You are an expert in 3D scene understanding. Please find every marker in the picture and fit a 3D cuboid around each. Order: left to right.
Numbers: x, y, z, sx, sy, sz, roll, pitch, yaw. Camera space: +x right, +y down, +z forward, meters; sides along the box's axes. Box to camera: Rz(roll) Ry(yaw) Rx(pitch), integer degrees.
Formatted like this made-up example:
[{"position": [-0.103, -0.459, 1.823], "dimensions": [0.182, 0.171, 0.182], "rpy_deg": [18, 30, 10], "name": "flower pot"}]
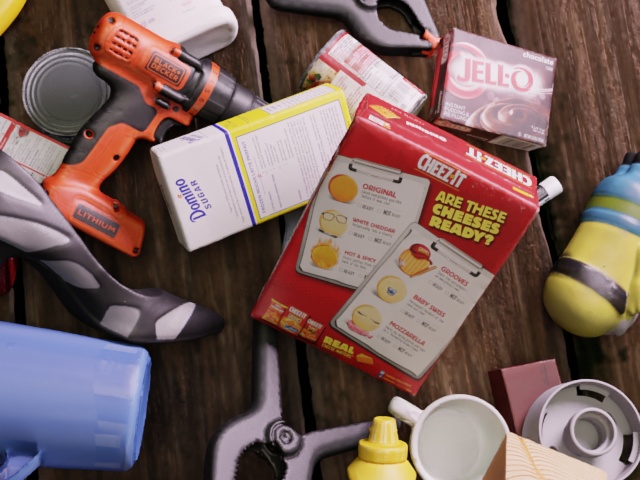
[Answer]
[{"position": [0.175, -0.020, 1.004], "dimensions": [0.121, 0.020, 0.020], "rpy_deg": [-33, 83, -8], "name": "marker"}]

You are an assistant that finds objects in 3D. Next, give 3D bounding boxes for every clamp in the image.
[{"position": [-0.026, 0.175, 0.904], "dimensions": [0.164, 0.036, 0.209], "rpy_deg": [34, 50, -4], "name": "clamp"}, {"position": [0.046, -0.241, 1.030], "dimensions": [0.171, 0.039, 0.120], "rpy_deg": [27, 83, -4], "name": "clamp"}]

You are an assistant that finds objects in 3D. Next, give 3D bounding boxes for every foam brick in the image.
[{"position": [0.189, 0.149, 0.957], "dimensions": [0.053, 0.051, 0.078], "rpy_deg": [-10, 80, -6], "name": "foam brick"}]

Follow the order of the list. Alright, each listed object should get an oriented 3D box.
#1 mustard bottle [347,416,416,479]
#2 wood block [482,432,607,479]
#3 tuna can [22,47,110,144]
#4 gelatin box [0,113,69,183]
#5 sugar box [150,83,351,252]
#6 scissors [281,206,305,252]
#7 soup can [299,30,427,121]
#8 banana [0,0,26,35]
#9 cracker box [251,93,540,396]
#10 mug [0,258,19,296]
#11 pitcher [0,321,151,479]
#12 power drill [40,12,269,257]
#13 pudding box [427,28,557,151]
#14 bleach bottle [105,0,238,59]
[{"position": [0.048, 0.243, 0.889], "dimensions": [0.058, 0.096, 0.191], "rpy_deg": [4, 93, 4], "name": "mustard bottle"}, {"position": [0.147, 0.273, 0.860], "dimensions": [0.090, 0.090, 0.206], "rpy_deg": [23, 114, 1], "name": "wood block"}, {"position": [-0.232, -0.134, 0.997], "dimensions": [0.086, 0.034, 0.086], "rpy_deg": [1, 79, -3], "name": "tuna can"}, {"position": [-0.274, -0.065, 0.984], "dimensions": [0.089, 0.030, 0.073], "rpy_deg": [26, 81, 2], "name": "gelatin box"}, {"position": [-0.054, -0.066, 0.943], "dimensions": [0.176, 0.048, 0.093], "rpy_deg": [-21, 113, -13], "name": "sugar box"}, {"position": [-0.007, 0.001, 0.993], "dimensions": [0.096, 0.016, 0.202], "rpy_deg": [-1, 80, -3], "name": "scissors"}, {"position": [0.041, -0.138, 0.995], "dimensions": [0.102, 0.068, 0.068], "rpy_deg": [38, 80, 4], "name": "soup can"}, {"position": [-0.333, -0.207, 1.004], "dimensions": [0.197, 0.037, 0.069], "rpy_deg": [-38, 85, -9], "name": "banana"}, {"position": [0.061, 0.007, 0.903], "dimensions": [0.164, 0.072, 0.214], "rpy_deg": [26, 119, -4], "name": "cracker box"}, {"position": [-0.310, 0.013, 0.931], "dimensions": [0.081, 0.093, 0.117], "rpy_deg": [7, 42, -7], "name": "mug"}, {"position": [-0.271, 0.138, 0.895], "dimensions": [0.242, 0.145, 0.149], "rpy_deg": [7, 90, -4], "name": "pitcher"}, {"position": [-0.151, -0.083, 0.954], "dimensions": [0.184, 0.057, 0.187], "rpy_deg": [29, 92, -20], "name": "power drill"}, {"position": [0.161, -0.139, 1.003], "dimensions": [0.113, 0.039, 0.090], "rpy_deg": [13, 79, -18], "name": "pudding box"}, {"position": [-0.177, -0.286, 1.015], "dimensions": [0.102, 0.068, 0.251], "rpy_deg": [-26, 80, -8], "name": "bleach bottle"}]
